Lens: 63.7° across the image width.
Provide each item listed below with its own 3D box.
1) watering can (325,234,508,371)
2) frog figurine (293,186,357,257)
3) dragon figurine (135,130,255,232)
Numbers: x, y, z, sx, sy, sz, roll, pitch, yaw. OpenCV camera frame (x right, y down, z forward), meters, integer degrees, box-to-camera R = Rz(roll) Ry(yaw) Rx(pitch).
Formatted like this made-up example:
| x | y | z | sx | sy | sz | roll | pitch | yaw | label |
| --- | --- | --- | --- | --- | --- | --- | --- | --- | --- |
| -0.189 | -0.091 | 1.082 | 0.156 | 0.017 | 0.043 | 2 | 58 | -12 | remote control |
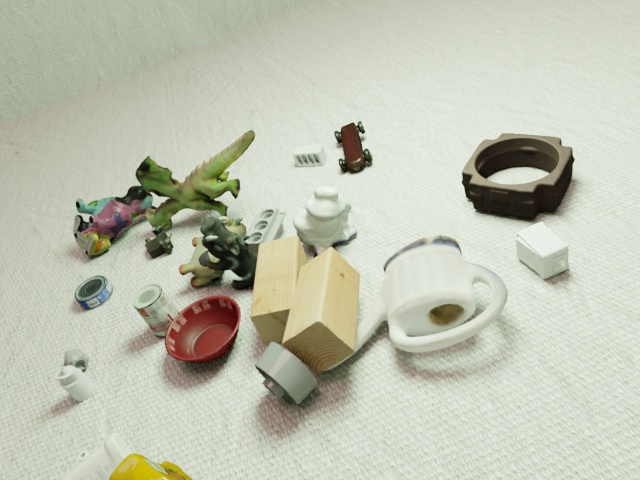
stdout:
| x | y | z | sx | sy | sz | roll | pitch | yaw | label |
| --- | --- | --- | --- | --- | --- | --- | --- | --- | --- |
| 0.153 | 0.111 | 0.928 | 0.346 | 0.102 | 0.230 | -19 | 36 | 17 | watering can |
| 0.003 | -0.058 | 1.143 | 0.137 | 0.156 | 0.125 | -19 | 36 | 3 | frog figurine |
| -0.340 | -0.152 | 1.309 | 0.242 | 0.402 | 0.125 | 7 | 46 | -29 | dragon figurine |
